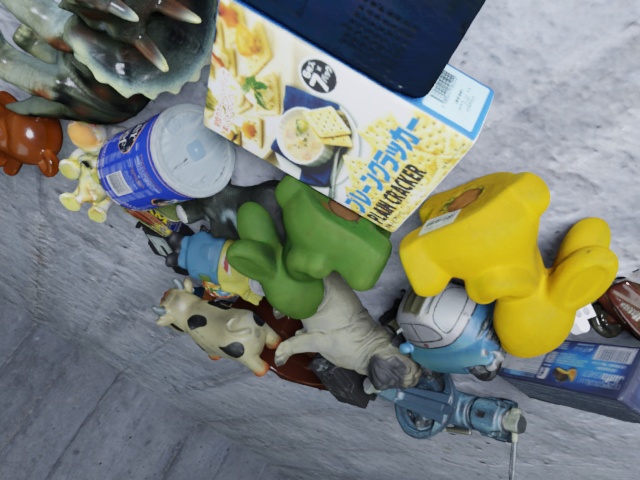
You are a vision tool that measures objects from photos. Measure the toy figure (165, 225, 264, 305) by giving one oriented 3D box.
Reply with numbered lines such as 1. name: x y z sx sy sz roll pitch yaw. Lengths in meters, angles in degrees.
1. toy figure: -0.125 0.029 0.769 0.180 0.089 0.082 12 110 11

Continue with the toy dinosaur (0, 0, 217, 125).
1. toy dinosaur: -0.222 -0.177 0.527 0.192 0.131 0.405 38 155 -15

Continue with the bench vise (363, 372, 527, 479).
1. bench vise: 0.174 0.244 0.799 0.240 0.129 0.224 24 175 -30

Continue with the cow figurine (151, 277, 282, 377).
1. cow figurine: -0.166 0.126 0.807 0.195 0.085 0.127 10 144 35

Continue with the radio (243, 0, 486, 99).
1. radio: 0.004 -0.202 0.335 0.229 0.073 0.131 29 149 -4

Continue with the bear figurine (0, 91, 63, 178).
1. bear figurine: -0.431 -0.139 0.722 0.196 0.132 0.120 18 113 49

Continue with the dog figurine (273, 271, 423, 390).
1. dog figurine: 0.047 0.104 0.720 0.191 0.121 0.172 5 109 19

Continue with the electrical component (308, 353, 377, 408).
1. electrical component: 0.056 0.191 0.841 0.058 0.115 0.134 4 142 43

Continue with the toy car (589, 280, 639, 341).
1. toy car: 0.358 0.106 0.523 0.202 0.053 0.089 32 153 -7

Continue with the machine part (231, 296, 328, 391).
1. machine part: -0.049 0.168 0.925 0.202 0.087 0.200 3 141 40

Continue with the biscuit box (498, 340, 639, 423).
1. biscuit box: 0.285 0.149 0.590 0.063 0.059 0.203 36 166 -10

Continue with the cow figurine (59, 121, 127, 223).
1. cow figurine: -0.294 -0.110 0.716 0.068 0.098 0.167 22 136 -8

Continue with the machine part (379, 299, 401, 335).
1. machine part: 0.153 0.132 0.750 0.139 0.039 0.084 30 142 2

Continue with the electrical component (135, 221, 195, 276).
1. electrical component: -0.236 0.005 0.872 0.075 0.048 0.119 10 146 29

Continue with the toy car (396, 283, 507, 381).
1. toy car: 0.141 0.093 0.607 0.103 0.109 0.162 34 165 -13

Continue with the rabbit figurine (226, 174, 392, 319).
1. rabbit figurine: -0.020 0.022 0.572 0.159 0.121 0.170 21 127 -12

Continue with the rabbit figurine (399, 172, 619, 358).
1. rabbit figurine: 0.180 0.026 0.488 0.162 0.122 0.173 -23 103 28

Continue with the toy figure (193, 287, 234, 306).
1. toy figure: -0.195 0.132 1.021 0.154 0.064 0.058 31 -172 6

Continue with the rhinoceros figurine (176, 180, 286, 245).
1. rhinoceros figurine: -0.103 -0.035 0.674 0.191 0.073 0.112 1 141 39
